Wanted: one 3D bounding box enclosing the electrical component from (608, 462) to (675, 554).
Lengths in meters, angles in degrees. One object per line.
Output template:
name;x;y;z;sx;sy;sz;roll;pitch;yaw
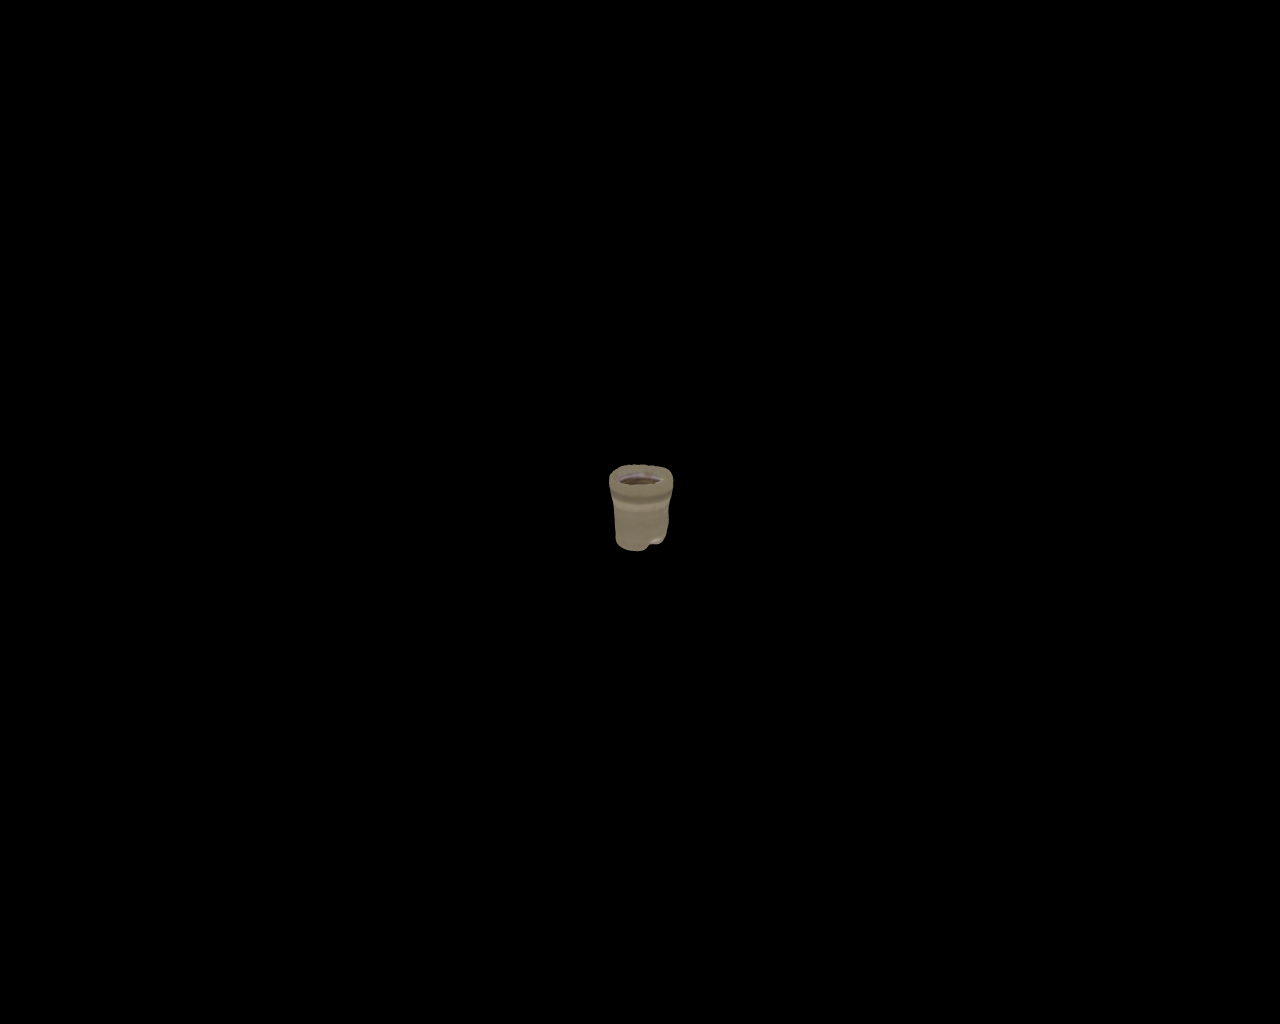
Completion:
electrical component;0.001;-0.003;0.650;0.040;0.046;0.040;0;22;0
